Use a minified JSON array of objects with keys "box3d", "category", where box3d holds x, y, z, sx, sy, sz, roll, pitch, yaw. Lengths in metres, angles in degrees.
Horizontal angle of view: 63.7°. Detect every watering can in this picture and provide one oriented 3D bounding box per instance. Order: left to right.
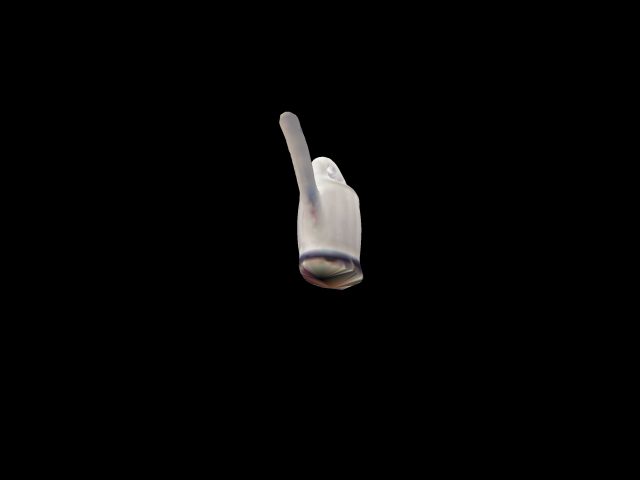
[{"box3d":[0.003,-0.043,0.850,0.104,0.228,0.343,-8,-22,19],"category":"watering can"}]
